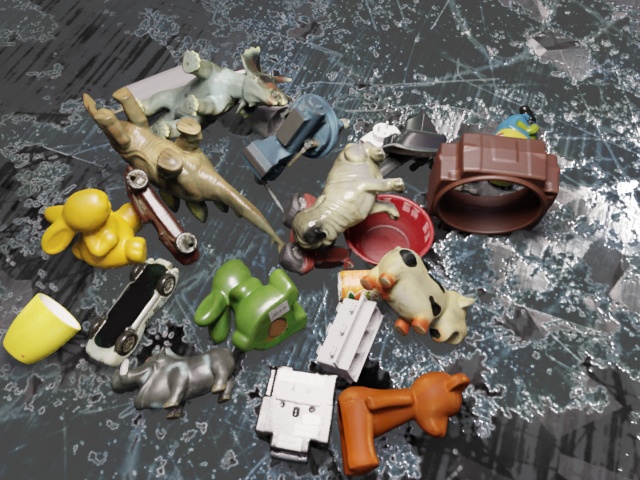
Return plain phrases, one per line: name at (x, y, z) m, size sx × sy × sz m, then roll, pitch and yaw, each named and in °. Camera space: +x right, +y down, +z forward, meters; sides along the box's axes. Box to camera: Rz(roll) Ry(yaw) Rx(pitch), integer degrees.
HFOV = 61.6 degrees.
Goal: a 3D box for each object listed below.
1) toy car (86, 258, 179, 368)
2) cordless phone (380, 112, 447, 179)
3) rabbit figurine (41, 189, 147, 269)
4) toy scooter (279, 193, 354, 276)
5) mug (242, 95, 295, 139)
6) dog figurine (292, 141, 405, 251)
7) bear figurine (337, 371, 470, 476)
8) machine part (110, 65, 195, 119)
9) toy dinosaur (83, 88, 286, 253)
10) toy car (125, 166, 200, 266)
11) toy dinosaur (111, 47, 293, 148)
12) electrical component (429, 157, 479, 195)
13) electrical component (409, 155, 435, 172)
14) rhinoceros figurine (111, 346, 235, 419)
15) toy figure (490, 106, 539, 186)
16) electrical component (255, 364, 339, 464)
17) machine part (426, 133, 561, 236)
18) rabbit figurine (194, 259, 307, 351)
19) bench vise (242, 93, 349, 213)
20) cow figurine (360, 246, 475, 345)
toy car at (-0.314, 0.116, 0.907) m, size 0.074 × 0.056 × 0.202 m, roll 19°, pitch 60°, yaw 18°
cordless phone at (0.134, -0.147, 1.001) m, size 0.184 × 0.147 × 0.088 m, roll -37°, pitch 99°, yaw -2°
rabbit figurine at (-0.392, -0.031, 0.927) m, size 0.162 × 0.173 × 0.122 m, roll -4°, pitch 64°, yaw -7°
toy scooter at (-0.002, -0.003, 0.962) m, size 0.135 × 0.075 × 0.184 m, roll 17°, pitch 44°, yaw -16°
mug at (-0.108, -0.268, 1.117) m, size 0.107 × 0.080 × 0.109 m, roll 32°, pitch 73°, yaw 27°
dog figurine at (0.023, -0.079, 0.909) m, size 0.191 × 0.121 × 0.172 m, roll -20°, pitch 46°, yaw -14°
bear figurine at (0.126, 0.264, 0.785) m, size 0.196 × 0.120 × 0.132 m, roll -2°, pitch 63°, yaw -7°
machine part at (-0.330, -0.318, 1.149) m, size 0.243 × 0.079 × 0.079 m, roll -26°, pitch 63°, yaw -16°
toy dinosaur at (-0.250, -0.126, 0.964) m, size 0.472 × 0.198 × 0.105 m, roll 34°, pitch 66°, yaw 12°
toy car at (-0.283, -0.039, 0.941) m, size 0.053 × 0.089 × 0.202 m, roll -39°, pitch 93°, yaw -19°
toy dinosaur at (-0.234, -0.268, 1.060) m, size 0.192 × 0.405 × 0.131 m, roll -14°, pitch 92°, yaw -52°
electrical component at (0.265, -0.132, 1.059) m, size 0.102 × 0.045 × 0.078 m, roll 10°, pitch 88°, yaw 9°
electrical component at (0.204, -0.181, 1.097) m, size 0.094 × 0.021 × 0.063 m, roll -40°, pitch 68°, yaw -19°
rhinoceros figurine at (-0.226, 0.214, 0.837) m, size 0.190 × 0.073 × 0.112 m, roll -10°, pitch 61°, yaw -6°
toy figure at (0.383, -0.186, 1.068) m, size 0.089 × 0.082 × 0.180 m, roll 28°, pitch 61°, yaw 18°
electrical component at (-0.036, 0.265, 0.816) m, size 0.115 × 0.058 × 0.134 m, roll 9°, pitch 60°, yaw 7°
machine part at (0.295, -0.088, 0.939) m, size 0.201 × 0.201 × 0.087 m, roll 7°, pitch 64°, yaw 4°
rabbit figurine at (-0.126, 0.107, 0.897) m, size 0.159 × 0.121 × 0.170 m, roll -40°, pitch 49°, yaw -14°
bench vise at (-0.029, -0.191, 1.040) m, size 0.129 × 0.223 × 0.240 m, roll 42°, pitch 38°, yaw 17°
cow figurine at (0.170, 0.094, 0.873) m, size 0.194 × 0.085 × 0.127 m, roll 50°, pitch 62°, yaw -12°
